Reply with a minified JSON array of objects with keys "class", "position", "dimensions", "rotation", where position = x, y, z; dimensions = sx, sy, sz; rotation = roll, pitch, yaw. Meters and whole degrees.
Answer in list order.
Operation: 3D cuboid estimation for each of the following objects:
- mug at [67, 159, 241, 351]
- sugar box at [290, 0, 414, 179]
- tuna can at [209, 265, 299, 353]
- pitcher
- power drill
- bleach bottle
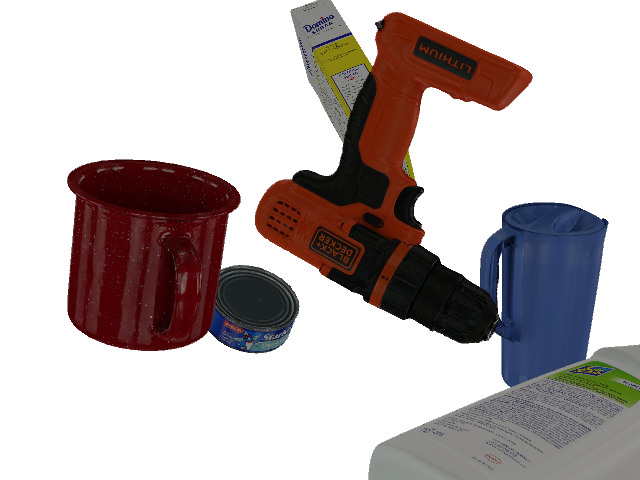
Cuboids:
[{"class":"mug","position":[-0.089,0.013,0.576],"dimensions":[0.093,0.081,0.117],"rotation":[-2,23,-29]},{"class":"sugar box","position":[0.028,-0.128,0.943],"dimensions":[0.048,0.176,0.093],"rotation":[-20,-40,-3]},{"class":"tuna can","position":[-0.065,0.063,0.983],"dimensions":[0.086,0.034,0.086],"rotation":[14,36,-10]},{"class":"pitcher","position":[0.289,0.080,1.398],"dimensions":[0.149,0.243,0.144],"rotation":[6,20,16]},{"class":"power drill","position":[0.067,-0.043,0.717],"dimensions":[0.184,0.188,0.057],"rotation":[28,11,12]},{"class":"bleach bottle","position":[0.149,0.110,0.591],"dimensions":[0.250,0.068,0.103],"rotation":[-16,25,-36]}]
